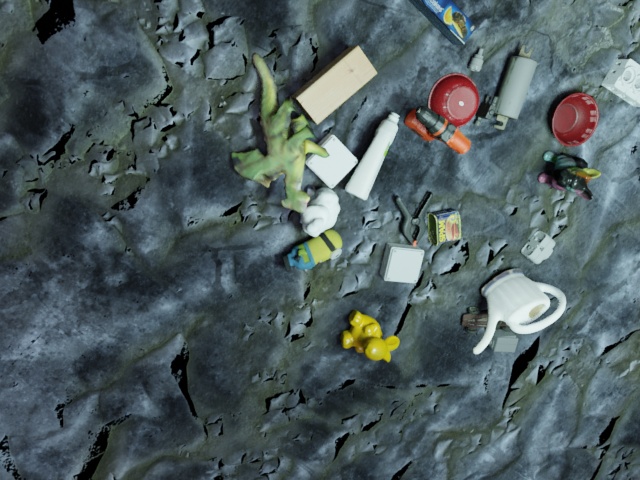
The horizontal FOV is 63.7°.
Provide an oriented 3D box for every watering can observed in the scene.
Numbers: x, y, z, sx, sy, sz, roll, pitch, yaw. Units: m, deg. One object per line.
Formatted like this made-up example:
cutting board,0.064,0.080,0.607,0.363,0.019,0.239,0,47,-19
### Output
watering can,0.586,0.212,1.614,0.348,0.229,0.101,-23,130,-6

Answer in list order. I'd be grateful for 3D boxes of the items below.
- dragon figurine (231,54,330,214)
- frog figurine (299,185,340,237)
dragon figurine,-0.132,-0.253,1.345,0.241,0.122,0.411,-35,86,11
frog figurine,0.004,-0.071,1.410,0.122,0.161,0.136,29,99,-23
